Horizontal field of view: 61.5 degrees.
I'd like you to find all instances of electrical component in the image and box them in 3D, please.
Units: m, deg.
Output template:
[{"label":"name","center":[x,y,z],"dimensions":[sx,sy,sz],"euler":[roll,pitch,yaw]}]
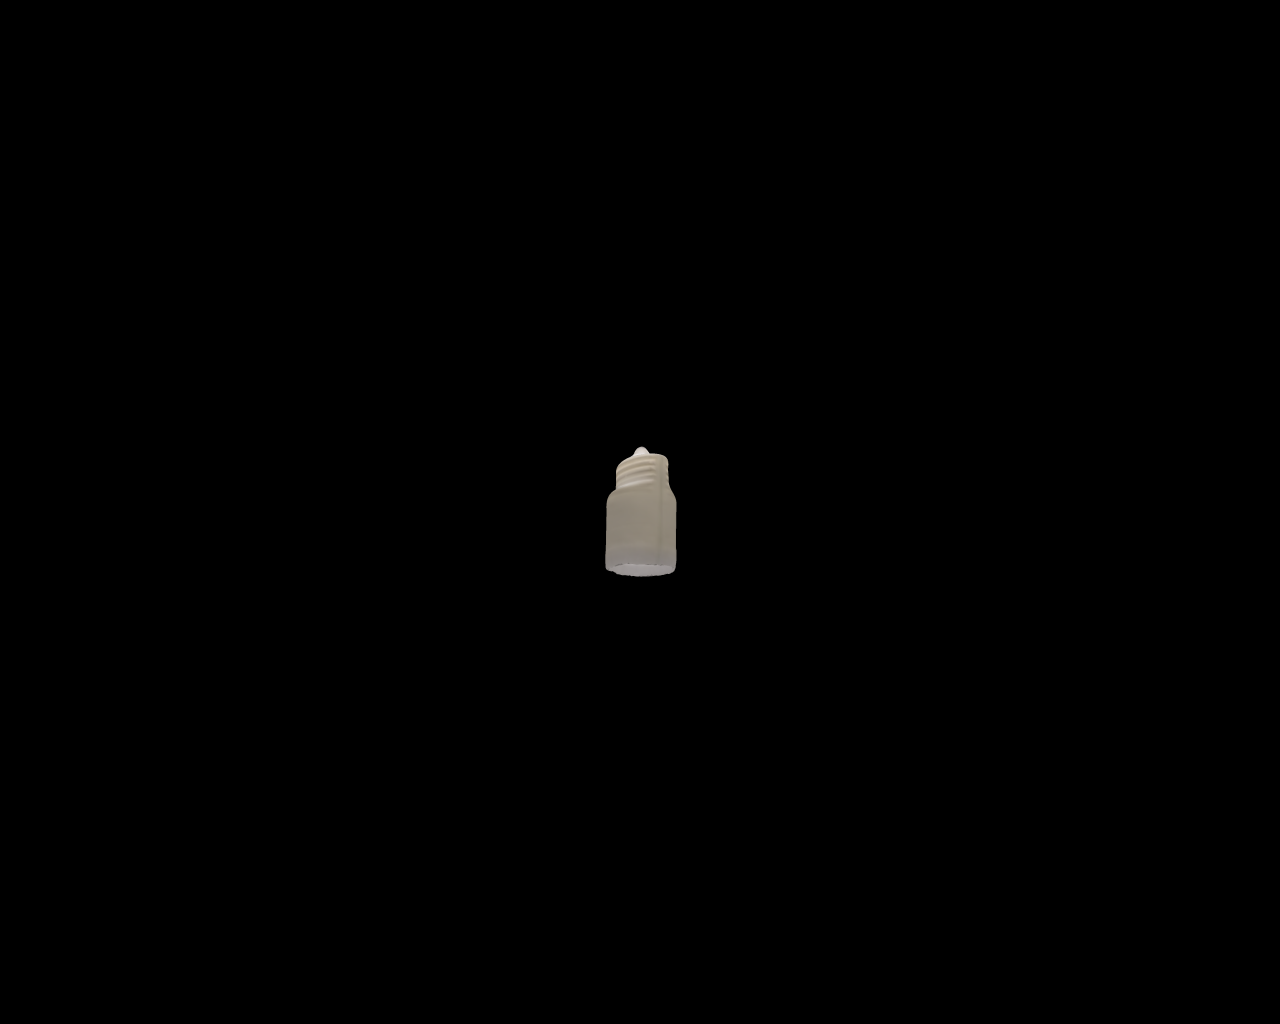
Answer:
[{"label":"electrical component","center":[0.001,-0.003,0.650],"dimensions":[0.043,0.081,0.043],"euler":[0,-15,0]}]
